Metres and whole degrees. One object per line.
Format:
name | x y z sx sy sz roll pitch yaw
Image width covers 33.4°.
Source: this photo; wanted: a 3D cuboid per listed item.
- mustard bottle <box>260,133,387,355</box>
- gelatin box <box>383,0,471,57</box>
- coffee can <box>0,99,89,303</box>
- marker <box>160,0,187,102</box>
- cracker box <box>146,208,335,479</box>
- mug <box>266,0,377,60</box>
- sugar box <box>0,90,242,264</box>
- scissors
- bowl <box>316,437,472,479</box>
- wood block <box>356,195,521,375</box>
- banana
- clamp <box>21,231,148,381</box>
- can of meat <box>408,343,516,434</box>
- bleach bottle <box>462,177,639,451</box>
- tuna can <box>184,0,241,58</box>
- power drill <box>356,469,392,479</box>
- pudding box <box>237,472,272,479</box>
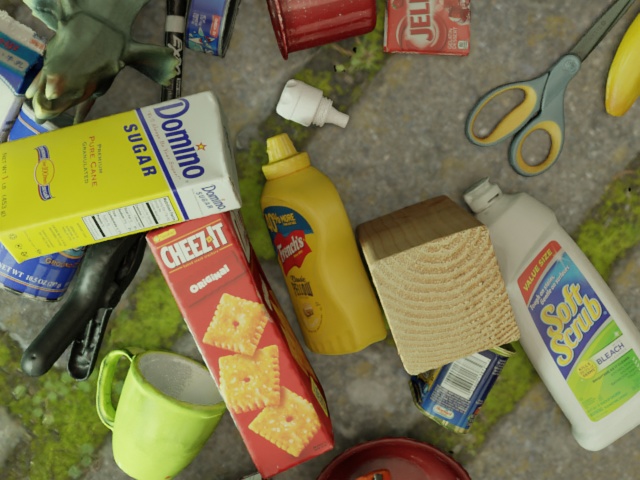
mustard bottle | -0.006 0.001 0.916 0.058 0.096 0.191 -22 98 -26
gelatin box | 0.093 -0.204 0.918 0.073 0.030 0.089 2 98 -1
coffee can | -0.233 -0.033 0.902 0.102 0.103 0.140 28 97 -5
marker | -0.127 -0.162 0.926 0.020 0.020 0.121 4 98 -2
cracker box | -0.063 0.068 0.890 0.072 0.164 0.213 -24 99 -1
mug | -0.004 -0.216 0.890 0.081 0.093 0.117 -14 79 -4
sugar box | -0.152 -0.049 0.800 0.176 0.048 0.093 -16 54 4
scissors | 0.223 -0.133 0.939 0.202 0.016 0.096 -33 99 4
bowl | 0.064 0.249 0.975 0.162 0.055 0.162 0 99 -1
wood block | 0.088 0.029 0.865 0.090 0.206 0.091 -19 99 2
banana | 0.315 -0.191 0.921 0.198 0.037 0.069 -38 96 5
clamp | -0.193 0.051 0.931 0.039 0.120 0.171 30 77 6
can of meat | 0.121 0.111 0.933 0.057 0.102 0.084 26 99 -5
bleach bottle | 0.203 0.058 0.946 0.102 0.068 0.251 -36 96 4
tuna can | -0.087 -0.197 0.888 0.033 0.086 0.086 14 98 -2
power drill | -0.038 0.231 0.882 0.187 0.184 0.057 -5 75 -8
pudding box | -0.068 0.279 0.985 0.090 0.039 0.113 -22 98 3
